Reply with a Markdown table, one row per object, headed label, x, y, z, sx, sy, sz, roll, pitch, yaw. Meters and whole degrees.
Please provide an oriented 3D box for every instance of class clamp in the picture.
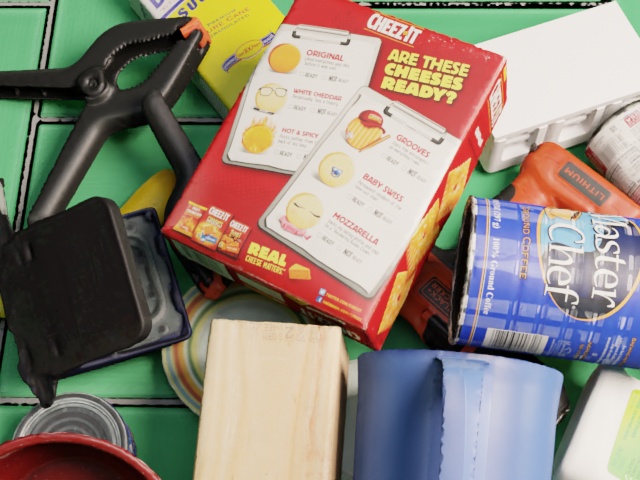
| label | x | y | z | sx | sy | sz | roll | pitch | yaw |
| --- | --- | --- | --- | --- | --- | --- | --- | --- | --- |
| clamp | -0.089 | -0.042 | 0.820 | 0.120 | 0.039 | 0.171 | 10 | 65 | -5 |
| clamp | -0.189 | -0.125 | 0.880 | 0.210 | 0.036 | 0.165 | -38 | 67 | 0 |

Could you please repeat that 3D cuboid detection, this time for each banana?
| label | x | y | z | sx | sy | sz | roll | pitch | yaw |
| --- | --- | --- | --- | --- | --- | --- | --- | --- | --- |
| banana | -0.188 | 0.011 | 0.830 | 0.197 | 0.037 | 0.070 | -28 | 68 | -13 |

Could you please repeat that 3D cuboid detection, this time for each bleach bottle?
| label | x | y | z | sx | sy | sz | roll | pitch | yaw |
| --- | --- | --- | --- | --- | --- | --- | --- | --- | --- |
| bleach bottle | 0.288 | 0.180 | 0.723 | 0.251 | 0.068 | 0.102 | 25 | 66 | 10 |

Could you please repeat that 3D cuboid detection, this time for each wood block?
| label | x | y | z | sx | sy | sz | roll | pitch | yaw |
| --- | --- | --- | --- | --- | --- | --- | --- | --- | --- |
| wood block | -0.034 | 0.165 | 0.702 | 0.090 | 0.091 | 0.206 | 3 | 72 | 6 |

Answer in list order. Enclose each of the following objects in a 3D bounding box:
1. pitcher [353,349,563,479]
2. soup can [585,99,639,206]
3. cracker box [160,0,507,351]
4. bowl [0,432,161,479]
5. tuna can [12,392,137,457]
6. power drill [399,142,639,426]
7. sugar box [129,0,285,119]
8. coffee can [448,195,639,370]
| label | x | y | z | sx | sy | sz | roll | pitch | yaw |
| --- | --- | --- | --- | --- | --- | --- | --- | --- | --- |
| pitcher | 0.077 | 0.190 | 0.658 | 0.149 | 0.145 | 0.243 | 18 | 71 | -38 |
| soup can | 0.265 | -0.052 | 0.837 | 0.068 | 0.068 | 0.102 | -29 | 66 | -13 |
| cracker box | 0.015 | -0.053 | 0.753 | 0.164 | 0.072 | 0.213 | 24 | 76 | 19 |
| bowl | -0.165 | 0.194 | 0.699 | 0.162 | 0.055 | 0.162 | 0 | 100 | -3 |
| tuna can | -0.175 | 0.153 | 0.759 | 0.086 | 0.034 | 0.086 | -1 | 63 | 1 |
| power drill | 0.156 | 0.027 | 0.804 | 0.187 | 0.057 | 0.184 | -41 | 69 | -18 |
| sugar box | -0.085 | -0.182 | 0.922 | 0.093 | 0.048 | 0.176 | -34 | 69 | -14 |
| coffee can | 0.163 | 0.029 | 0.717 | 0.140 | 0.103 | 0.102 | 8 | 63 | 3 |
